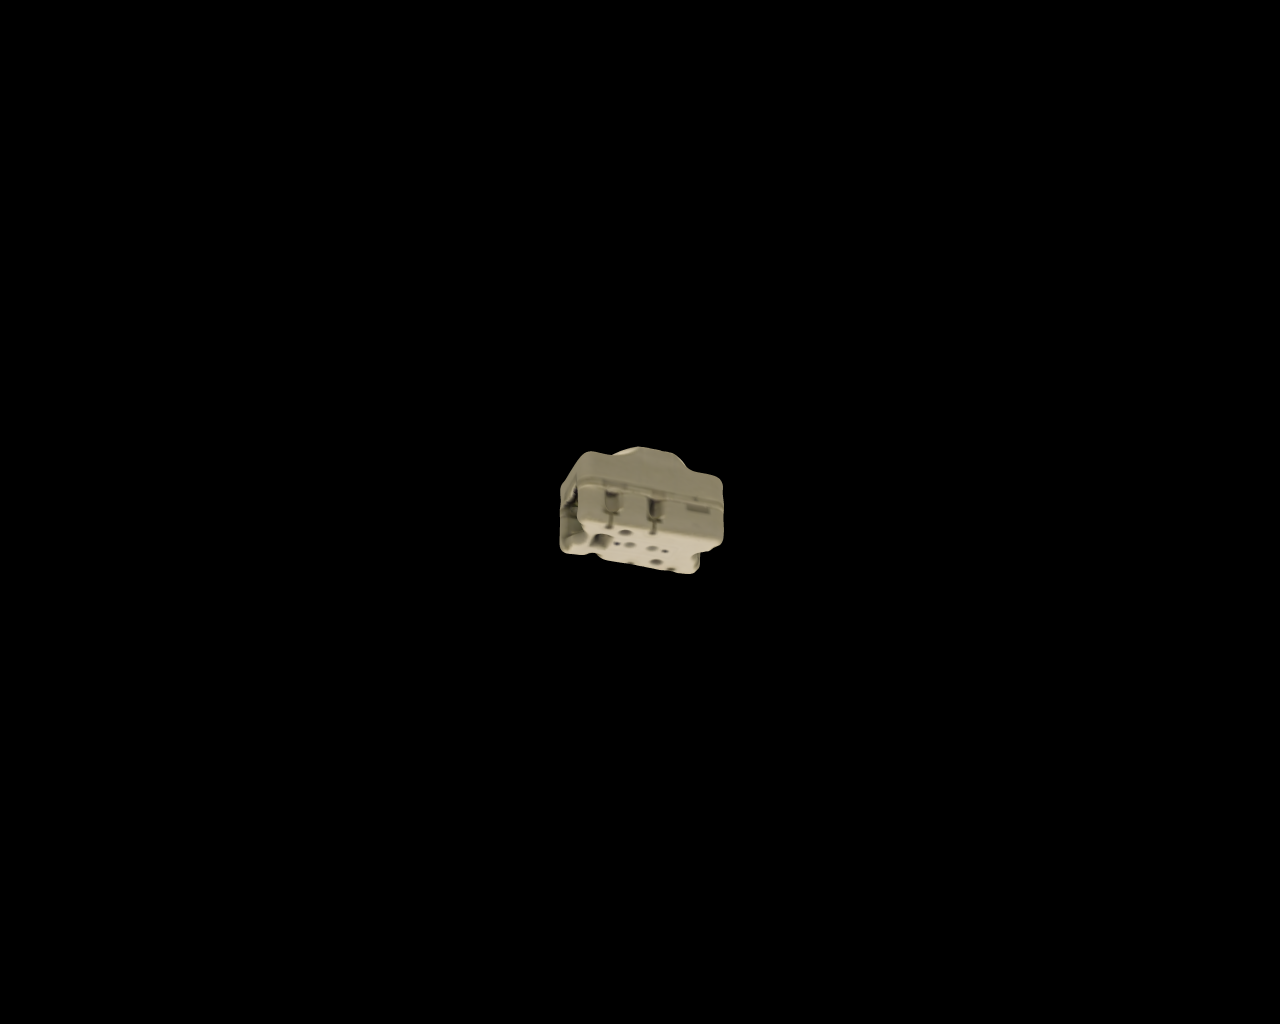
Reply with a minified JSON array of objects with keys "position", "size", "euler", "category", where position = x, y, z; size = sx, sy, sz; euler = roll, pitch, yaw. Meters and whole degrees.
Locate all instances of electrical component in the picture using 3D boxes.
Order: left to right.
[{"position":[0.001,-0.003,0.650],"size":[0.089,0.056,0.050],"euler":[11,-32,-18],"category":"electrical component"}]
